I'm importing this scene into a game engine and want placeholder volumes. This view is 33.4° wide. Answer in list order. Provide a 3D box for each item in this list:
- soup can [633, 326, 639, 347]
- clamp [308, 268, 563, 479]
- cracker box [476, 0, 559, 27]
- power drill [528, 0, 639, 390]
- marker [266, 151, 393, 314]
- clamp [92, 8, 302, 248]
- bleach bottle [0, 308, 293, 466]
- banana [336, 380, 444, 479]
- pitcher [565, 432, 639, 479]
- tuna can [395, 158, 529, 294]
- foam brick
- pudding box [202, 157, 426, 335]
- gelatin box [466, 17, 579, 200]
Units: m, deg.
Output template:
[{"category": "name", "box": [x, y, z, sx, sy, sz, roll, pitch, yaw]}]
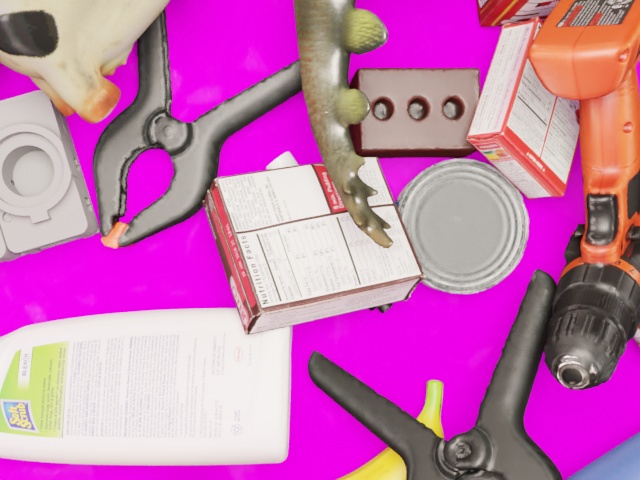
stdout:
[{"category": "soup can", "box": [0.244, 0.070, 0.678, 0.068, 0.068, 0.102, -34, 92, -4]}, {"category": "clamp", "box": [0.094, 0.119, 0.618, 0.164, 0.036, 0.210, -28, 54, 8]}, {"category": "cracker box", "box": [0.214, -0.180, 0.635, 0.213, 0.164, 0.072, -4, 87, -4]}, {"category": "power drill", "box": [0.156, -0.033, 0.601, 0.057, 0.184, 0.187, 3, 122, 24]}, {"category": "marker", "box": [0.008, -0.004, 0.688, 0.020, 0.020, 0.121, -37, 91, -4]}, {"category": "clamp", "box": [-0.082, -0.068, 0.673, 0.120, 0.039, 0.171, 20, 93, 8]}, {"category": "bleach bottle", "box": [-0.144, 0.085, 0.654, 0.251, 0.068, 0.102, 2, 75, 0]}, {"category": "banana", "box": [0.001, 0.159, 0.677, 0.197, 0.037, 0.070, -23, 72, -5]}, {"category": "pitcher", "box": [0.160, 0.222, 0.643, 0.242, 0.149, 0.145, -33, 52, -7]}, {"category": "tuna can", "box": [0.088, -0.008, 0.686, 0.086, 0.034, 0.086, 0, 88, -4]}, {"category": "foam brick", "box": [0.059, -0.080, 0.677, 0.078, 0.051, 0.053, -2, 88, -4]}, {"category": "pudding box", "box": [-0.004, 0.001, 0.641, 0.113, 0.039, 0.090, -11, 68, -23]}, {"category": "gelatin box", "box": [0.132, -0.081, 0.665, 0.073, 0.030, 0.089, 37, 62, -37]}]
